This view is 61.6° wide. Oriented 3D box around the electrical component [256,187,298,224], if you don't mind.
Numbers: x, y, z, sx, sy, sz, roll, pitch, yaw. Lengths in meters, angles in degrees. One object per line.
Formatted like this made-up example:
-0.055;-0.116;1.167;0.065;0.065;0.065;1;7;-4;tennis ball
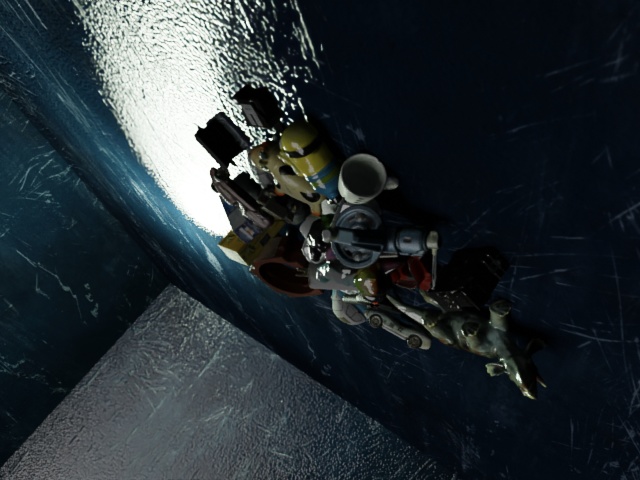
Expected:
-0.097;-0.078;1.239;0.102;0.045;0.078;32;175;-9;electrical component

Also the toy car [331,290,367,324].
0.090;0.190;1.554;0.161;0.103;0.109;50;158;-20;toy car

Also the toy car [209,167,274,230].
-0.196;-0.098;1.307;0.202;0.053;0.089;40;158;-4;toy car

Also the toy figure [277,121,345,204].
-0.004;-0.152;1.045;0.089;0.082;0.180;-14;120;51;toy figure

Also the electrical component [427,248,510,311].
0.268;0.074;1.004;0.058;0.115;0.134;47;156;-14;electrical component

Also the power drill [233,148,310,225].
-0.138;-0.134;1.321;0.207;0.086;0.231;-3;137;50;power drill

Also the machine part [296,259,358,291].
0.060;0.087;1.324;0.243;0.079;0.079;3;149;11;machine part

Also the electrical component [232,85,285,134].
-0.115;-0.250;1.074;0.075;0.048;0.119;22;152;40;electrical component

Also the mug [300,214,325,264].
-0.003;-0.004;1.307;0.107;0.109;0.081;39;180;7;mug

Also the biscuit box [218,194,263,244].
-0.220;-0.076;1.464;0.062;0.059;0.203;44;-171;-39;biscuit box

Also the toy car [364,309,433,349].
0.213;0.238;1.472;0.202;0.056;0.073;28;-174;13;toy car

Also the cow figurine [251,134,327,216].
-0.065;-0.145;1.152;0.195;0.085;0.127;31;156;11;cow figurine

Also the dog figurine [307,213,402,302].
0.074;0.035;1.145;0.219;0.108;0.191;6;114;61;dog figurine

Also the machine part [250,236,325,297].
-0.084;0.078;1.554;0.202;0.087;0.200;-13;137;39;machine part

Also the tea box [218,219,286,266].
-0.189;-0.019;1.494;0.098;0.169;0.068;15;149;44;tea box

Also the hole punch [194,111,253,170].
-0.223;-0.237;1.251;0.142;0.092;0.116;44;-172;-19;hole punch

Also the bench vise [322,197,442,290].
0.098;-0.001;0.986;0.224;0.128;0.240;18;-173;34;bench vise

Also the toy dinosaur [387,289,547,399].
0.324;0.202;1.183;0.405;0.131;0.192;22;153;52;toy dinosaur

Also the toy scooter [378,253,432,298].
0.186;0.054;1.156;0.184;0.075;0.135;21;153;33;toy scooter
